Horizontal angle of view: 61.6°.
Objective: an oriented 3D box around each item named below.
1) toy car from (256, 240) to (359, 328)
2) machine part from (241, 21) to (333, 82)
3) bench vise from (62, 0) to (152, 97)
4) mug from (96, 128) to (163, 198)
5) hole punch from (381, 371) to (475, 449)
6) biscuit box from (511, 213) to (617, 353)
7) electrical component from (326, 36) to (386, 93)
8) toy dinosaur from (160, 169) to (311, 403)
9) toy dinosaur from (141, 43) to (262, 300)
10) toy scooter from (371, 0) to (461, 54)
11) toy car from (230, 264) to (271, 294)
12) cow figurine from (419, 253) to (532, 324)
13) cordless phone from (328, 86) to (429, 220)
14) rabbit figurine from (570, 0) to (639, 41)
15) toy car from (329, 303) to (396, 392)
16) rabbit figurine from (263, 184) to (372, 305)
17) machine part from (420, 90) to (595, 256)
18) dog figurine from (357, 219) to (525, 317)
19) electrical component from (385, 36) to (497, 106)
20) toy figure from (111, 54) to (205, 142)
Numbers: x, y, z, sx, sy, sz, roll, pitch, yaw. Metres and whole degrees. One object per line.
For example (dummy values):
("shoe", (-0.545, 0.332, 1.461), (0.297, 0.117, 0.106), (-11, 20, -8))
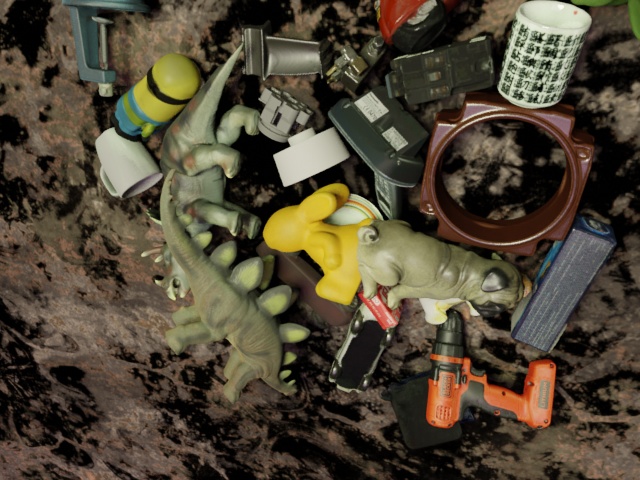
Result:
("toy car", (-0.022, 0.069, 0.912), (0.202, 0.053, 0.089), (44, 131, -9))
("machine part", (-0.050, -0.266, 0.768), (0.139, 0.039, 0.084), (13, 113, 15))
("bench vise", (-0.341, -0.337, 0.791), (0.224, 0.129, 0.240), (10, 111, 15))
("mug", (-0.337, -0.131, 0.919), (0.109, 0.081, 0.107), (-29, 91, 35))
("hole punch", (0.195, 0.286, 0.933), (0.142, 0.092, 0.116), (-25, 76, 31))
("biscuit box", (0.346, 0.063, 0.772), (0.063, 0.059, 0.202), (23, 121, 9))
("electrical component", (0.047, -0.234, 0.719), (0.045, 0.102, 0.078), (37, 96, -3))
("toy dinosaur", (-0.139, 0.105, 0.844), (0.198, 0.105, 0.470), (-33, 124, 2))
("toy dinosaur", (-0.196, -0.109, 0.858), (0.192, 0.131, 0.404), (11, 112, 14))
("toy scooter", (0.127, -0.316, 0.639), (0.184, 0.075, 0.135), (-38, 85, -5))
("toy car", (-0.166, 0.124, 0.964), (0.162, 0.103, 0.109), (-36, 98, 28))
("cow figurine", (0.226, 0.061, 0.814), (0.167, 0.068, 0.098), (-20, 100, 26))
("cordless phone", (0.084, -0.110, 0.769), (0.147, 0.089, 0.184), (54, 170, 27))
("rabbit figurine", (0.311, -0.280, 0.553), (0.159, 0.170, 0.121), (45, 121, -4))
("toy car", (0.074, 0.190, 0.936), (0.073, 0.056, 0.201), (21, 121, 1))
("rabbit figurine", (-0.002, -0.002, 0.806), (0.173, 0.122, 0.162), (22, 115, 11))
("machine part", (0.243, -0.089, 0.721), (0.201, 0.087, 0.201), (13, 120, 13))
("dog figurine", (0.160, 0.031, 0.717), (0.191, 0.172, 0.121), (-1, 72, 39))
("electrical component", (0.152, -0.213, 0.676), (0.134, 0.115, 0.058), (-7, 108, 23))
("toy figure", (-0.256, -0.216, 0.836), (0.180, 0.089, 0.082), (-27, 109, 26))
